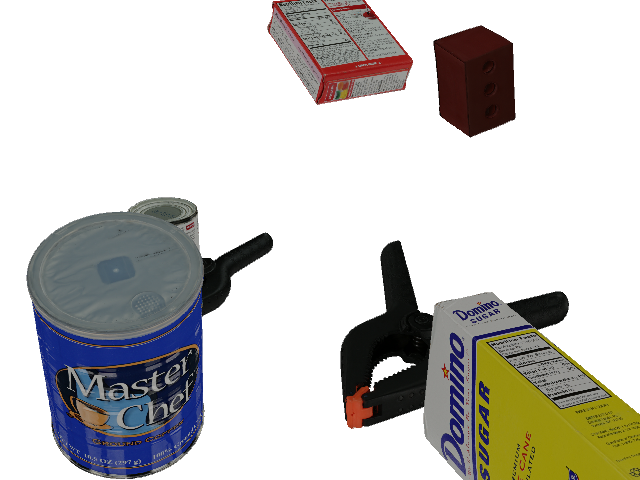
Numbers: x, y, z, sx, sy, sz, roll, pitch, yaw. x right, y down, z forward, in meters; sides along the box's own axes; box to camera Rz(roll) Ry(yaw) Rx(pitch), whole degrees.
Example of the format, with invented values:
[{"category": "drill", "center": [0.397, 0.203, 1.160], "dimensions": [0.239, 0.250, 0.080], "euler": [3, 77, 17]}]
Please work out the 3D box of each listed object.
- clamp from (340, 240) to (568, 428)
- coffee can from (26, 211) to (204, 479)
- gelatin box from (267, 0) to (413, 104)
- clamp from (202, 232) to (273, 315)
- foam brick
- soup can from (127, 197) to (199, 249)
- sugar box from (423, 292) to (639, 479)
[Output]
[{"category": "clamp", "center": [0.071, 0.069, 0.822], "dimensions": [0.165, 0.036, 0.209], "euler": [22, 40, 34]}, {"category": "coffee can", "center": [-0.125, 0.067, 0.673], "dimensions": [0.103, 0.140, 0.103], "euler": [3, 43, -3]}, {"category": "gelatin box", "center": [0.013, -0.140, 0.769], "dimensions": [0.073, 0.089, 0.030], "euler": [-13, -39, -26]}, {"category": "clamp", "center": [-0.125, 0.036, 1.241], "dimensions": [0.120, 0.039, 0.171], "euler": [-2, 39, 12]}, {"category": "foam brick", "center": [0.139, -0.144, 0.956], "dimensions": [0.053, 0.078, 0.051], "euler": [-23, 37, -17]}, {"category": "soup can", "center": [-0.149, 0.017, 1.020], "dimensions": [0.068, 0.102, 0.068], "euler": [0, 24, 0]}, {"category": "sugar box", "center": [0.114, 0.107, 0.545], "dimensions": [0.048, 0.093, 0.176], "euler": [-11, 28, -25]}]
